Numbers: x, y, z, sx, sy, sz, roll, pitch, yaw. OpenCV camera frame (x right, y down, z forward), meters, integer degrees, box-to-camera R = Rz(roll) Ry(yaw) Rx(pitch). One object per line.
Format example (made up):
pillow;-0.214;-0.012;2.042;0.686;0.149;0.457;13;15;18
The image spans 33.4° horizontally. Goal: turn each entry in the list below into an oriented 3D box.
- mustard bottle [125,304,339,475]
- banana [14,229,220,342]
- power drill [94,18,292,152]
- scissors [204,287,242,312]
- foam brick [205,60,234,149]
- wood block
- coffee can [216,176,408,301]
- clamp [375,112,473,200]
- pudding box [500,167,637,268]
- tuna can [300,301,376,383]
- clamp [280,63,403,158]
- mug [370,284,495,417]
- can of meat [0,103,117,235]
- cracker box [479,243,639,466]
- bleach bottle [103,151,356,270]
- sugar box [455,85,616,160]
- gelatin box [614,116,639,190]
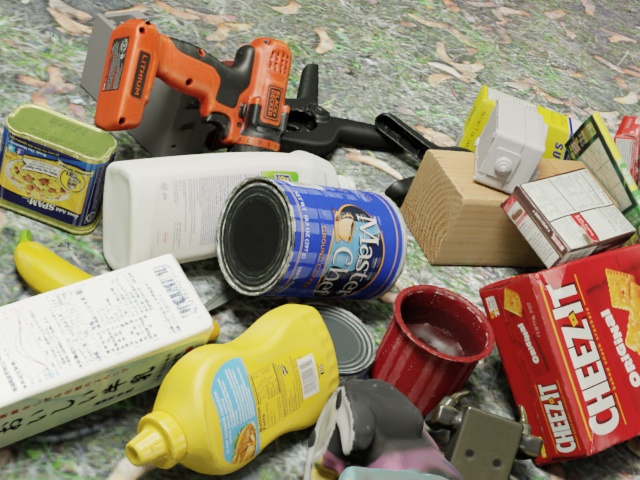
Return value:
mustard bottle;-0.067;0.122;0.805;0.058;0.096;0.191;5;20;41
banana;-0.180;0.045;0.888;0.198;0.037;0.069;27;37;6
power drill;-0.116;-0.120;1.015;0.187;0.184;0.057;12;-6;-37
scissors;-0.059;0.017;1.011;0.201;0.016;0.096;-14;48;-41
foam brick;-0.101;-0.145;1.144;0.052;0.078;0.051;-13;48;-42
wood block;0.205;-0.032;1.156;0.205;0.090;0.091;2;39;-27
coffee can;-0.006;0.001;0.945;0.140;0.103;0.103;5;37;-43
clamp;0.136;-0.088;1.222;0.171;0.039;0.120;8;58;-31
pudding box;0.250;-0.022;1.069;0.113;0.039;0.090;-13;59;-39
tuna can;0.003;0.095;0.927;0.086;0.034;0.086;15;36;-11
clamp;0.002;-0.130;1.217;0.165;0.036;0.209;34;35;13
mug;0.099;0.095;0.938;0.093;0.082;0.117;33;36;14
can of meat;-0.239;-0.065;0.958;0.102;0.084;0.057;21;35;-3
cracker box;0.262;0.095;0.976;0.213;0.072;0.164;-11;80;-40
bleach bottle;-0.073;-0.030;0.989;0.250;0.102;0.068;-6;17;-36
sugar box;0.258;-0.111;1.283;0.176;0.093;0.048;20;36;-3
gelatin box;0.356;-0.091;1.229;0.030;0.089;0.073;8;27;22
